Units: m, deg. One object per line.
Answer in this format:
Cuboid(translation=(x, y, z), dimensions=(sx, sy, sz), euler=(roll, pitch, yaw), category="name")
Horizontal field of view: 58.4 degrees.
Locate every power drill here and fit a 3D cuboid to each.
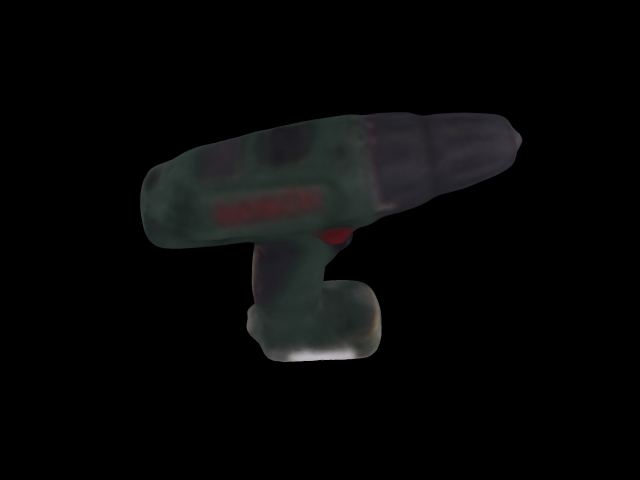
Cuboid(translation=(0.004, 0.001, 0.400), dimensions=(0.229, 0.208, 0.075), euler=(-3, 50, -2), category="power drill")
